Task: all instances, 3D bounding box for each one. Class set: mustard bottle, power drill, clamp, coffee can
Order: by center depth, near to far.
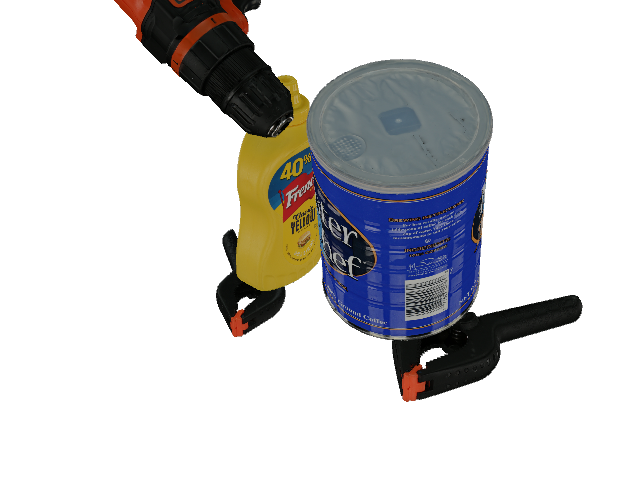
[{"bbox_3d":[0.048,-0.022,0.638,0.103,0.102,0.140,0,-41,5],"label":"coffee can"},{"bbox_3d":[-0.041,-0.172,0.741,0.187,0.184,0.057,-37,-10,-34],"label":"power drill"},{"bbox_3d":[-0.032,-0.055,0.932,0.058,0.192,0.096,27,42,31],"label":"mustard bottle"},{"bbox_3d":[0.118,0.077,0.959,0.165,0.036,0.209,18,33,33],"label":"clamp"},{"bbox_3d":[-0.064,0.045,1.242,0.120,0.039,0.171,-4,40,8],"label":"clamp"}]
